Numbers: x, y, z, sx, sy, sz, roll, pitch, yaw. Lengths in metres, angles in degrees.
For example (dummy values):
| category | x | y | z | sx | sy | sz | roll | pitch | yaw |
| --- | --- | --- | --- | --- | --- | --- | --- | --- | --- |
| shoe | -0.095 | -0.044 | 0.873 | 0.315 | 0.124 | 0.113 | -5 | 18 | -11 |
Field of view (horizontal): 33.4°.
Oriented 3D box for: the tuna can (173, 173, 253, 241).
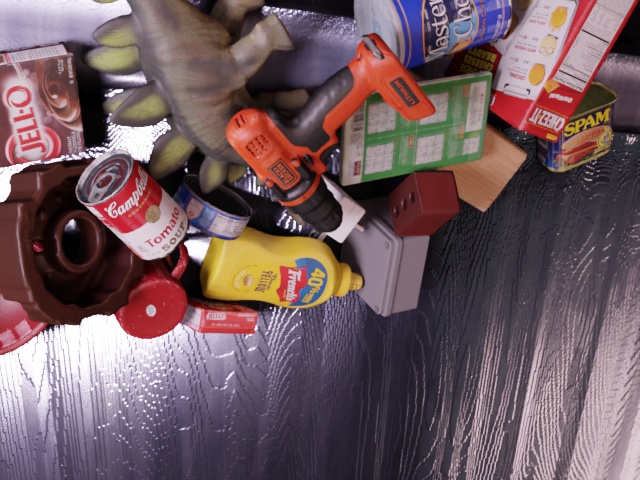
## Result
| category | x | y | z | sx | sy | sz | roll | pitch | yaw |
| --- | --- | --- | --- | --- | --- | --- | --- | --- | --- |
| tuna can | -0.119 | -0.036 | 1.170 | 0.086 | 0.086 | 0.034 | 18 | 111 | -37 |

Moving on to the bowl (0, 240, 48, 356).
| category | x | y | z | sx | sy | sz | roll | pitch | yaw |
| --- | --- | --- | --- | --- | --- | --- | --- | --- | --- |
| bowl | -0.354 | 0.045 | 1.110 | 0.161 | 0.055 | 0.162 | -14 | 126 | -21 |

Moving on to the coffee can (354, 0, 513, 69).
| category | x | y | z | sx | sy | sz | roll | pitch | yaw |
| --- | --- | --- | --- | --- | --- | --- | --- | --- | --- |
| coffee can | 0.122 | -0.247 | 1.156 | 0.140 | 0.103 | 0.103 | -21 | 128 | -17 |

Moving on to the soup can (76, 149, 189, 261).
| category | x | y | z | sx | sy | sz | roll | pitch | yaw |
| --- | --- | --- | --- | --- | --- | --- | --- | --- | --- |
| soup can | -0.186 | -0.034 | 1.069 | 0.068 | 0.069 | 0.102 | -40 | 132 | -1 |

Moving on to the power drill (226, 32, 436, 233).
| category | x | y | z | sx | sy | sz | roll | pitch | yaw |
| --- | --- | --- | --- | --- | --- | --- | --- | --- | --- |
| power drill | 0.022 | -0.106 | 1.090 | 0.188 | 0.057 | 0.184 | -38 | 133 | 7 |

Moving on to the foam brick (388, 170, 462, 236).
| category | x | y | z | sx | sy | sz | roll | pitch | yaw |
| --- | --- | --- | --- | --- | --- | --- | --- | --- | --- |
| foam brick | 0.118 | -0.042 | 1.213 | 0.051 | 0.053 | 0.078 | -3 | 160 | -22 |

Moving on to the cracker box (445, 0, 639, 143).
| category | x | y | z | sx | sy | sz | roll | pitch | yaw |
| --- | --- | --- | --- | --- | --- | --- | --- | --- | --- |
| cracker box | 0.253 | -0.239 | 1.196 | 0.072 | 0.164 | 0.214 | 15 | 111 | -34 |

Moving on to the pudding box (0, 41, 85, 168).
| category | x | y | z | sx | sy | sz | roll | pitch | yaw |
| --- | --- | --- | --- | --- | --- | --- | --- | --- | --- |
| pudding box | -0.283 | -0.132 | 1.045 | 0.089 | 0.039 | 0.113 | -14 | 126 | -21 |

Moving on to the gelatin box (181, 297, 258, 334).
| category | x | y | z | sx | sy | sz | roll | pitch | yaw |
| --- | --- | --- | --- | --- | --- | --- | --- | --- | --- |
| gelatin box | -0.125 | 0.087 | 1.244 | 0.073 | 0.089 | 0.030 | 6 | 94 | -32 |

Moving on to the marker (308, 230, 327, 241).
| category | x | y | z | sx | sy | sz | roll | pitch | yaw |
| --- | --- | --- | --- | --- | --- | --- | --- | --- | --- |
| marker | -0.009 | 0.002 | 1.300 | 0.020 | 0.020 | 0.121 | 32 | 101 | -40 |

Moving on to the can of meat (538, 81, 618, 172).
| category | x | y | z | sx | sy | sz | roll | pitch | yaw |
| --- | --- | --- | --- | --- | --- | --- | --- | --- | --- |
| can of meat | 0.328 | -0.145 | 1.371 | 0.102 | 0.057 | 0.084 | -22 | 131 | -15 |

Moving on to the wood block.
| category | x | y | z | sx | sy | sz | roll | pitch | yaw |
| --- | --- | --- | --- | --- | --- | --- | --- | --- | --- |
| wood block | 0.135 | -0.124 | 1.253 | 0.205 | 0.090 | 0.091 | 27 | 105 | -39 |

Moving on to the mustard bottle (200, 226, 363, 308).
| category | x | y | z | sx | sy | sz | roll | pitch | yaw |
| --- | --- | --- | --- | --- | --- | --- | --- | --- | --- |
| mustard bottle | -0.039 | 0.037 | 1.259 | 0.191 | 0.058 | 0.096 | 9 | 127 | -23 |

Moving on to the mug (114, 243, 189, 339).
| category | x | y | z | sx | sy | sz | roll | pitch | yaw |
| --- | --- | --- | --- | --- | --- | --- | --- | --- | --- |
| mug | -0.189 | 0.049 | 1.189 | 0.117 | 0.082 | 0.093 | -45 | 131 | 3 |
